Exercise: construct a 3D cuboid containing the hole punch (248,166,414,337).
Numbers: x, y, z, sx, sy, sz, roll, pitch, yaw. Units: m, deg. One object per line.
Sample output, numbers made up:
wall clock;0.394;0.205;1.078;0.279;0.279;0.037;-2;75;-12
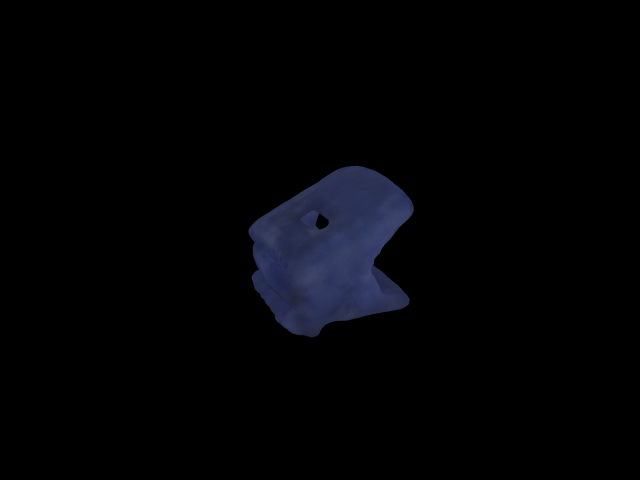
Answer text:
hole punch;0.004;0.001;0.400;0.101;0.091;0.108;-9;23;-22
